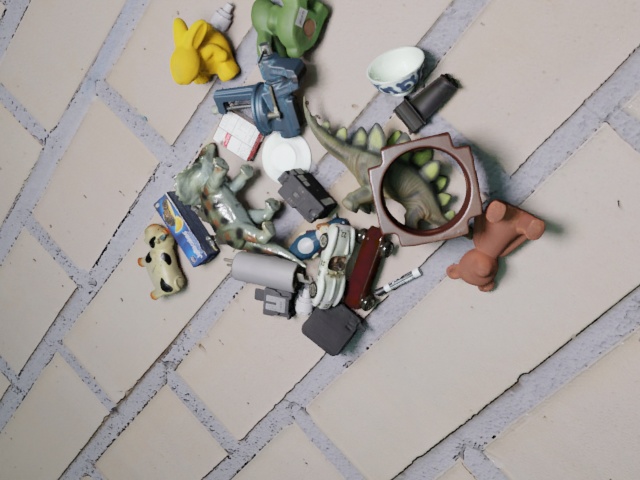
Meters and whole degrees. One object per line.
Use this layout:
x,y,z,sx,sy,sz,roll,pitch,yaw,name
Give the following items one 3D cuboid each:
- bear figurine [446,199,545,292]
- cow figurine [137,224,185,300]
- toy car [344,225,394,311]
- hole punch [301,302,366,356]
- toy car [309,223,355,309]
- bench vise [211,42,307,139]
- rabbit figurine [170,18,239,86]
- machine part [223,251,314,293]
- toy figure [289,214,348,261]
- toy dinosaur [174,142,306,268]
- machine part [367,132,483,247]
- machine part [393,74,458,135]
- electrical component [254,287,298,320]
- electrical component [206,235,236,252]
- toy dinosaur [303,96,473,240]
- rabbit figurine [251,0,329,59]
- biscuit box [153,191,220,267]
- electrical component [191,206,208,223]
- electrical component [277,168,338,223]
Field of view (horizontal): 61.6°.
0.344,0.018,1.084,0.120,0.132,0.195,27,103,2,bear figurine
-0.417,0.050,1.428,0.127,0.085,0.194,-19,90,30,cow figurine
0.107,0.066,1.231,0.089,0.053,0.202,29,110,37,toy car
0.030,0.206,1.282,0.142,0.092,0.116,37,81,15,hole punch
0.029,0.061,1.215,0.056,0.073,0.201,24,106,53,toy car
-0.144,-0.322,1.197,0.241,0.129,0.223,-1,141,21,bench vise
-0.275,-0.415,1.215,0.122,0.173,0.162,14,130,20,rabbit figurine
-0.127,0.077,1.317,0.243,0.079,0.079,10,104,19,machine part
-0.001,-0.003,1.261,0.154,0.058,0.064,-33,114,23,toy figure
-0.209,-0.061,1.282,0.192,0.131,0.405,-36,82,37,toy dinosaur
0.205,-0.097,1.054,0.202,0.087,0.200,-12,97,10,machine part
0.223,-0.290,1.123,0.139,0.039,0.084,-37,79,25,machine part
-0.117,0.148,1.342,0.119,0.048,0.074,14,104,18,electrical component
-0.238,-0.012,1.362,0.102,0.045,0.078,4,103,22,electrical component
0.136,-0.140,1.157,0.472,0.105,0.198,30,102,5,toy dinosaur
-0.085,-0.474,1.193,0.170,0.121,0.159,30,118,34,rabbit figurine
-0.345,-0.029,1.394,0.059,0.063,0.202,-36,85,25,biscuit box
-0.287,-0.075,1.383,0.094,0.021,0.063,34,111,13,electrical component
-0.033,-0.105,1.222,0.134,0.115,0.058,47,108,8,electrical component
